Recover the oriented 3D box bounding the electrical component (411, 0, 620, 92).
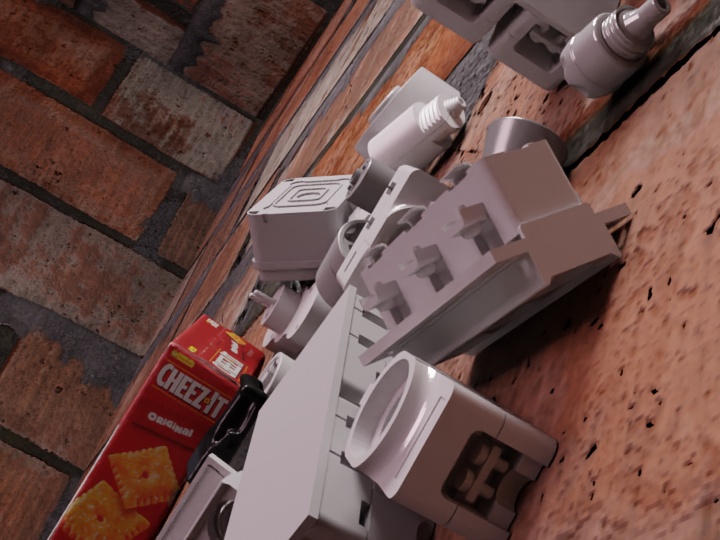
[{"bbox_3d":[0.113,-0.213,0.668,0.060,0.105,0.186,-41,22,59],"label":"electrical component"}]

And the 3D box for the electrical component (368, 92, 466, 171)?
[{"bbox_3d":[0.049,-0.106,0.831,0.081,0.043,0.043,-37,22,32],"label":"electrical component"}]

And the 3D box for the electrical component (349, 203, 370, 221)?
[{"bbox_3d":[0.014,-0.041,0.826,0.066,0.048,0.055,-50,23,42],"label":"electrical component"}]

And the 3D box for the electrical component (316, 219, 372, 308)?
[{"bbox_3d":[0.000,0.000,0.763,0.047,0.055,0.055,-55,12,42],"label":"electrical component"}]

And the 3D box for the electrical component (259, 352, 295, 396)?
[{"bbox_3d":[-0.049,0.093,0.757,0.055,0.047,0.055,-56,12,18],"label":"electrical component"}]

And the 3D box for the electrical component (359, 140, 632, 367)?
[{"bbox_3d":[0.051,-0.003,0.485,0.079,0.063,0.121,-19,-14,-33],"label":"electrical component"}]

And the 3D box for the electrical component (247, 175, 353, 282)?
[{"bbox_3d":[-0.039,-0.036,0.885,0.113,0.078,0.057,-56,-39,-66],"label":"electrical component"}]

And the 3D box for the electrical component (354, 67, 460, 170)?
[{"bbox_3d":[0.043,-0.120,0.911,0.099,0.064,0.099,-50,2,2],"label":"electrical component"}]

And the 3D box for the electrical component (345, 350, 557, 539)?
[{"bbox_3d":[0.031,0.069,0.441,0.050,0.056,0.089,-60,11,-1],"label":"electrical component"}]

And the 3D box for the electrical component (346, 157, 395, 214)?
[{"bbox_3d":[0.023,-0.050,0.753,0.044,0.065,0.044,-57,12,18],"label":"electrical component"}]

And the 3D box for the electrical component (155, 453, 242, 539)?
[{"bbox_3d":[-0.084,0.178,0.649,0.121,0.079,0.063,-57,-10,14],"label":"electrical component"}]

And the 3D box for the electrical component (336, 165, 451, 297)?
[{"bbox_3d":[0.029,-0.016,0.679,0.089,0.050,0.055,-60,11,4],"label":"electrical component"}]

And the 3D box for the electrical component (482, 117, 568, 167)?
[{"bbox_3d":[0.077,-0.044,0.555,0.055,0.045,0.045,-65,12,-21],"label":"electrical component"}]

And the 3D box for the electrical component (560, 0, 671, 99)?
[{"bbox_3d":[0.129,-0.113,0.531,0.061,0.035,0.035,-42,21,52],"label":"electrical component"}]

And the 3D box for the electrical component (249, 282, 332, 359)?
[{"bbox_3d":[-0.054,0.036,0.857,0.052,0.074,0.138,-63,12,-15],"label":"electrical component"}]

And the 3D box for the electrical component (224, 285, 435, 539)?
[{"bbox_3d":[-0.015,0.106,0.542,0.105,0.060,0.186,-54,13,27],"label":"electrical component"}]
